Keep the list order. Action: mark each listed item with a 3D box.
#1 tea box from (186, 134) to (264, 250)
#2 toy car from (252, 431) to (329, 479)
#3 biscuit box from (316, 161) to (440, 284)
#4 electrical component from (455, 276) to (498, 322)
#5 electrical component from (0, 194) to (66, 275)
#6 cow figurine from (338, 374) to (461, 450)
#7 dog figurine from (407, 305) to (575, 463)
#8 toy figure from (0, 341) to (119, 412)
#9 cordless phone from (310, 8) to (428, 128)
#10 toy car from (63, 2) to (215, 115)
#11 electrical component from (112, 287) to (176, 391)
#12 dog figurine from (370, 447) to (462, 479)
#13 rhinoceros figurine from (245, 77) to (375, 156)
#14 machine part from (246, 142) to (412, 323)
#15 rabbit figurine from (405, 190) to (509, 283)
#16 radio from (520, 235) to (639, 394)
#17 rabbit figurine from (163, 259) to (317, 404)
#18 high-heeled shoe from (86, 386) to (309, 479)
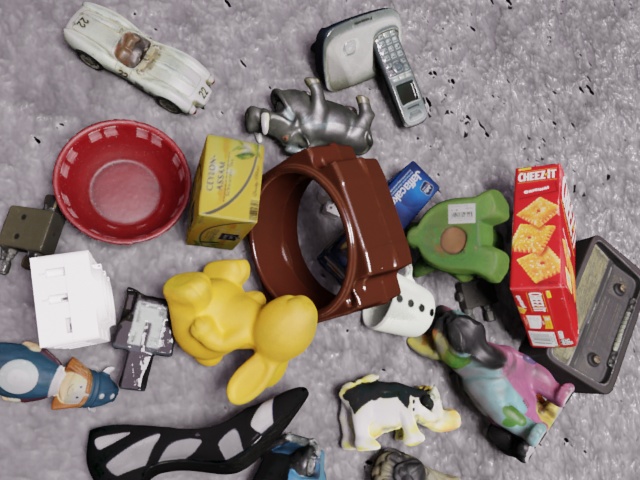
[{"bbox_3d":[-0.121,-0.051,0.660,0.068,0.169,0.098,9,74,-18],"label":"tea box"},{"bbox_3d":[-0.037,0.325,0.651,0.102,0.109,0.161,44,55,-28],"label":"toy car"},{"bbox_3d":[0.087,-0.025,0.781,0.063,0.059,0.203,45,69,-4],"label":"biscuit box"},{"bbox_3d":[0.239,0.083,0.828,0.063,0.021,0.094,-8,81,-19],"label":"electrical component"},{"bbox_3d":[-0.338,-0.004,0.649,0.078,0.045,0.102,2,73,11],"label":"electrical component"},{"bbox_3d":[0.108,0.228,0.732,0.167,0.068,0.098,-3,73,-20],"label":"cow figurine"},{"bbox_3d":[0.232,0.192,0.765,0.108,0.191,0.219,-41,59,-18],"label":"dog figurine"},{"bbox_3d":[-0.310,0.161,0.615,0.154,0.058,0.064,20,111,-15],"label":"toy figure"},{"bbox_3d":[0.079,-0.244,0.819,0.146,0.089,0.184,-28,96,-22],"label":"cordless phone"},{"bbox_3d":[-0.240,-0.241,0.724,0.202,0.056,0.073,28,71,-10],"label":"toy car"},{"bbox_3d":[-0.213,0.122,0.657,0.075,0.048,0.119,10,75,-16],"label":"electrical component"},{"bbox_3d":[0.146,0.377,0.704,0.191,0.121,0.172,13,71,0],"label":"dog figurine"},{"bbox_3d":[-0.014,-0.169,0.779,0.190,0.073,0.112,7,87,-18],"label":"rhinoceros figurine"},{"bbox_3d":[-0.001,-0.002,0.666,0.087,0.201,0.201,-11,81,-45],"label":"machine part"},{"bbox_3d":[0.204,0.012,0.771,0.170,0.159,0.121,14,67,-58],"label":"rabbit figurine"},{"bbox_3d":[0.422,0.121,0.851,0.131,0.073,0.229,35,71,-8],"label":"radio"},{"bbox_3d":[-0.085,0.106,0.632,0.173,0.122,0.162,0,92,22],"label":"rabbit figurine"},{"bbox_3d":[-0.146,0.218,0.642,0.249,0.086,0.145,-35,67,-21],"label":"high-heeled shoe"}]
